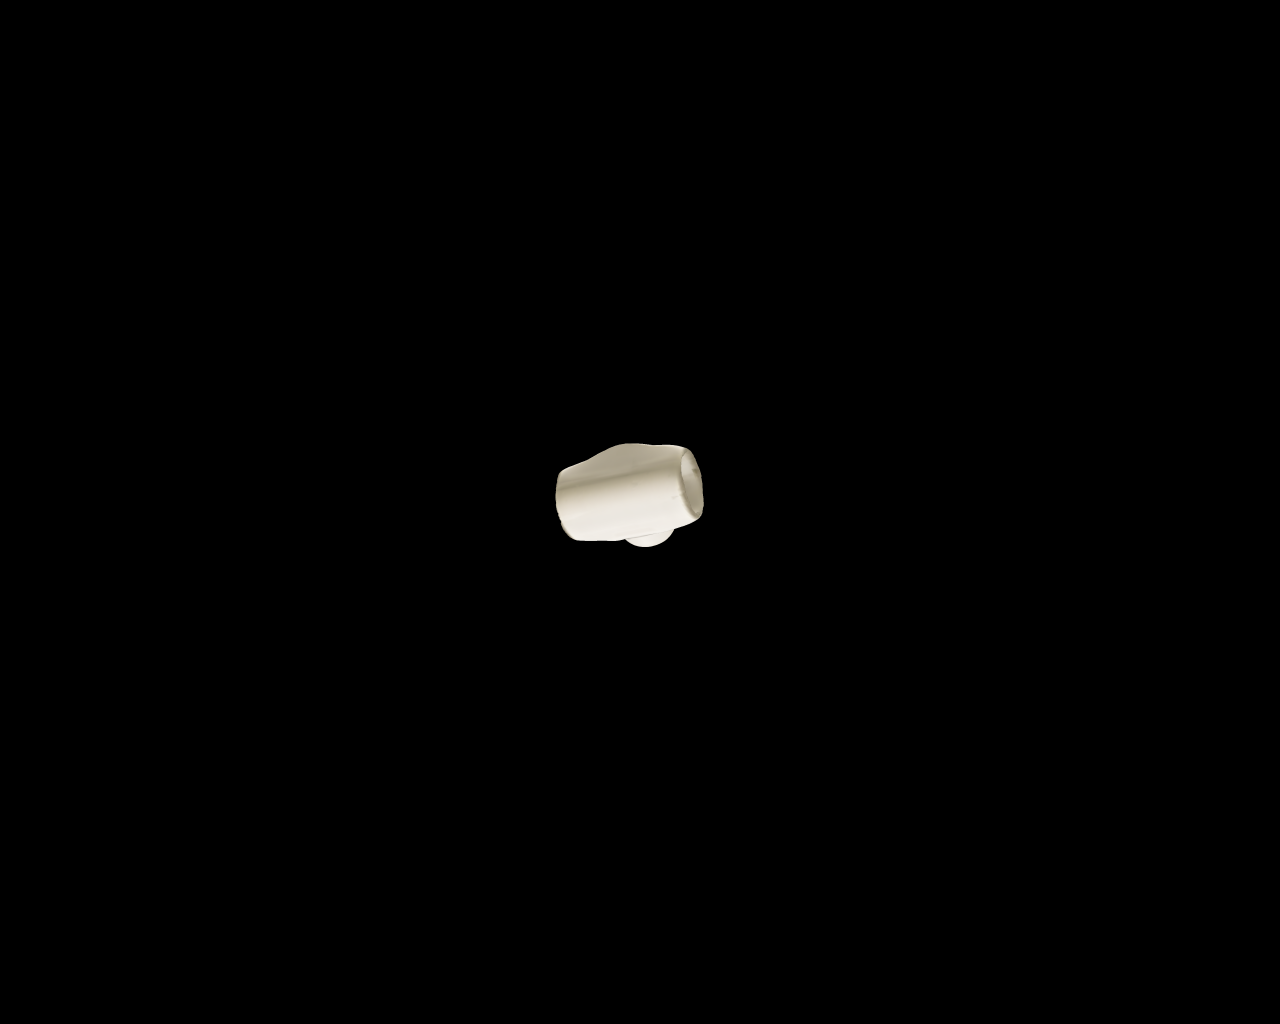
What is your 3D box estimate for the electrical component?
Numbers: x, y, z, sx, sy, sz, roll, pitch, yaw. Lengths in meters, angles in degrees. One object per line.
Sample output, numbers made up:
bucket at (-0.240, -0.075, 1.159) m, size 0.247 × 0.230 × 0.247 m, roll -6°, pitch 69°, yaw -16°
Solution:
electrical component at (0.001, -0.003, 0.650) m, size 0.077 × 0.043 × 0.079 m, roll -11°, pitch -32°, yaw 18°
